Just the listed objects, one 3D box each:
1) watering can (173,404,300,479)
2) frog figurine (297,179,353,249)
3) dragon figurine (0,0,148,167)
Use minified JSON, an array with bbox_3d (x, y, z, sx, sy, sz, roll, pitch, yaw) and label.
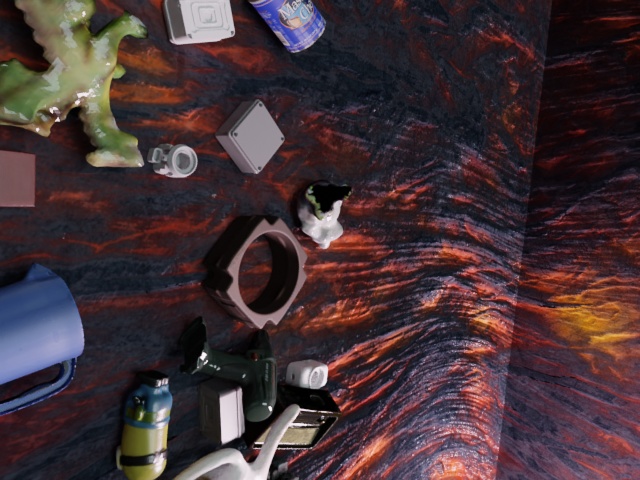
[{"bbox_3d":[-0.161,0.486,1.020,0.350,0.105,0.220,-30,123,-17],"label":"watering can"},{"bbox_3d":[0.004,-0.061,1.220,0.156,0.123,0.140,102,11,-58],"label":"frog figurine"},{"bbox_3d":[-0.371,-0.260,0.690,0.403,0.122,0.248,53,45,-39],"label":"dragon figurine"}]
